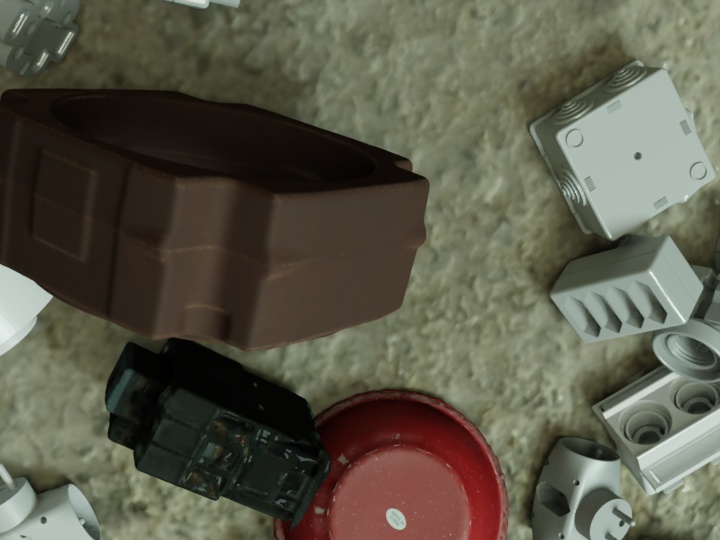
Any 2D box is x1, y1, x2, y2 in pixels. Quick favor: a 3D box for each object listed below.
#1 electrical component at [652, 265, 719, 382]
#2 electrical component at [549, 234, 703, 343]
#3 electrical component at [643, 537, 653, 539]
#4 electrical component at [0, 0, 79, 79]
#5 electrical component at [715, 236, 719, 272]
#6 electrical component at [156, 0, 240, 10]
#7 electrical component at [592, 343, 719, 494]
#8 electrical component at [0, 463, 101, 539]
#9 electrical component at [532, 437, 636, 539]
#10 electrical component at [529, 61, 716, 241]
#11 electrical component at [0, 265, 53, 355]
[{"bbox_3d":[0.232,0.038,0.723,0.057,0.078,0.058,-54,139,-27],"label":"electrical component"},{"bbox_3d":[0.184,0.002,0.721,0.047,0.083,0.075,52,51,-17],"label":"electrical component"},{"bbox_3d":[0.218,0.264,0.788,0.063,0.079,0.121,18,100,8],"label":"electrical component"},{"bbox_3d":[-0.202,-0.148,0.609,0.057,0.078,0.058,33,96,5],"label":"electrical component"},{"bbox_3d":[0.293,-0.007,0.747,0.080,0.051,0.080,-2,103,-10],"label":"electrical component"},{"bbox_3d":[-0.087,-0.175,0.626,0.077,0.065,0.047,9,101,-13],"label":"electrical component"},{"bbox_3d":[0.238,0.101,0.751,0.121,0.078,0.063,-30,136,-3],"label":"electrical component"},{"bbox_3d":[-0.220,0.160,0.691,0.077,0.043,0.079,-29,106,-4],"label":"electrical component"},{"bbox_3d":[0.162,0.167,0.748,0.043,0.079,0.077,7,102,-31],"label":"electrical component"},{"bbox_3d":[0.174,-0.078,0.708,0.100,0.048,0.099,-31,106,-2],"label":"electrical component"},{"bbox_3d":[-0.223,0.018,0.626,0.108,0.108,0.060,-35,113,-1],"label":"electrical component"}]
